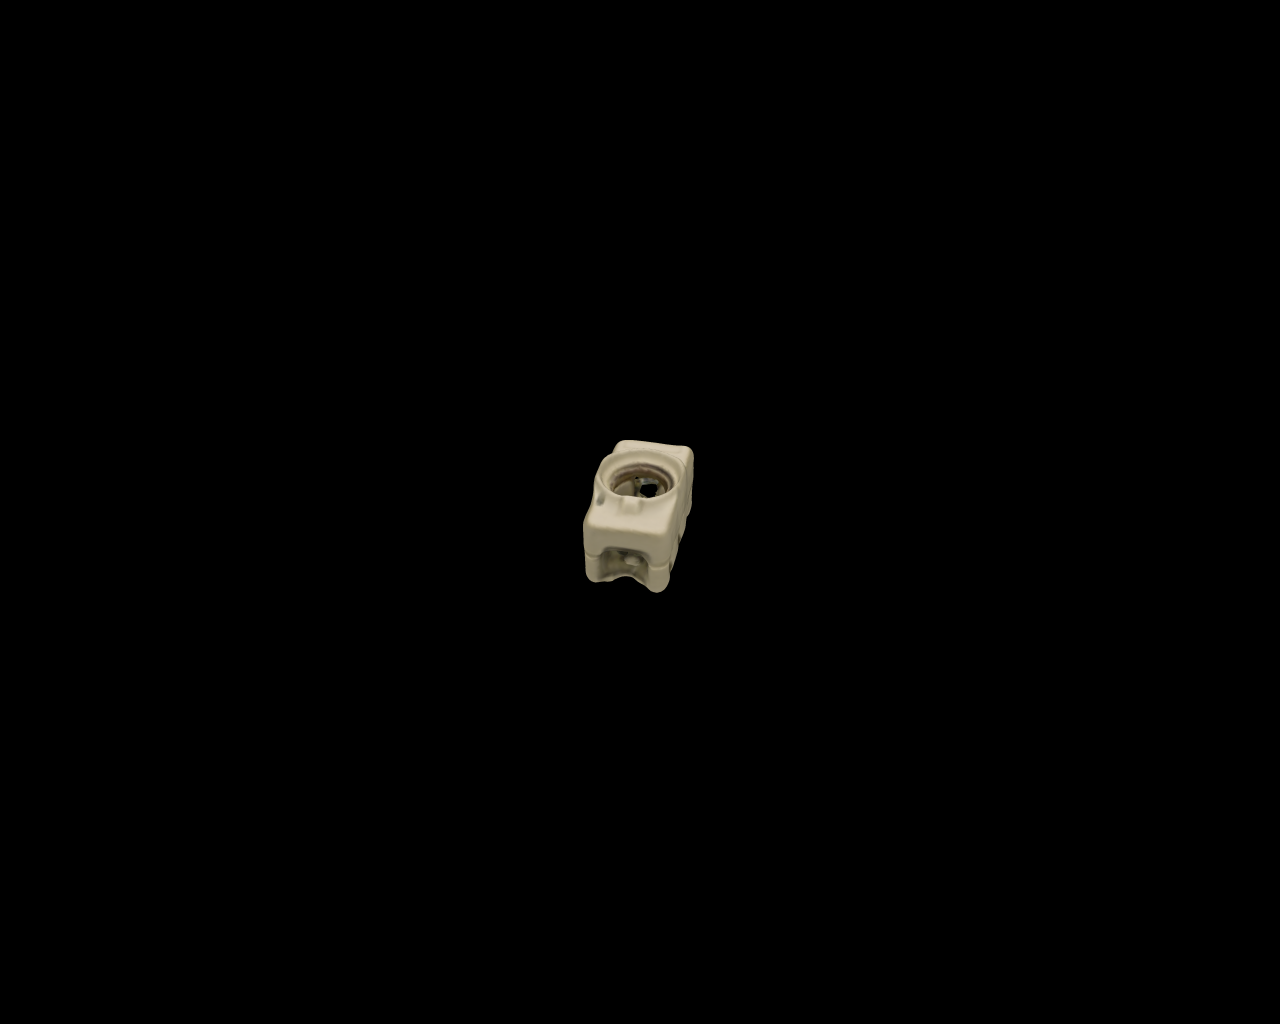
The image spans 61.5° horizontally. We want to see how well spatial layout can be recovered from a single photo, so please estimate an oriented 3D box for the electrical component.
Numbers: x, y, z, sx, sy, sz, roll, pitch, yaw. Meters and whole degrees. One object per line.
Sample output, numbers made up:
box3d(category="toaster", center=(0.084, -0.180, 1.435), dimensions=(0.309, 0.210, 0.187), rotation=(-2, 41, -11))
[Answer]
box3d(category="electrical component", center=(0.001, -0.003, 0.650), dimensions=(0.050, 0.055, 0.090), rotation=(8, 40, 10))
